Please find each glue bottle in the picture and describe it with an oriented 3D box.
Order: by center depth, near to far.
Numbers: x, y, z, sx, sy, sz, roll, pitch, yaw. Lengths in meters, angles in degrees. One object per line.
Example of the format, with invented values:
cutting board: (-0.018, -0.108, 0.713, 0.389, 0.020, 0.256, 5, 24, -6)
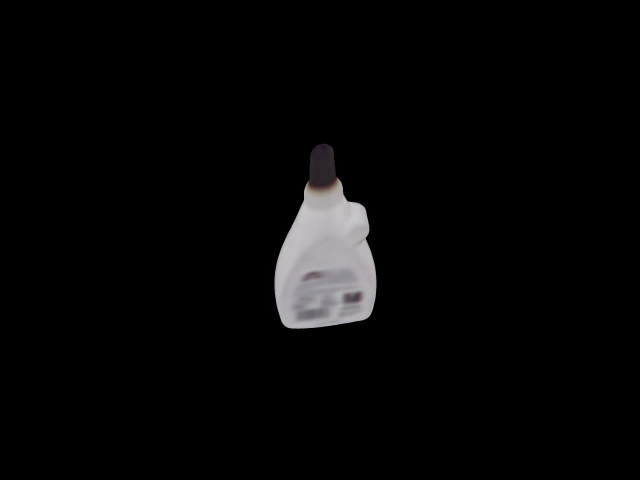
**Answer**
glue bottle: (0.004, 0.001, 0.400, 0.078, 0.173, 0.037, -6, 50, -4)
